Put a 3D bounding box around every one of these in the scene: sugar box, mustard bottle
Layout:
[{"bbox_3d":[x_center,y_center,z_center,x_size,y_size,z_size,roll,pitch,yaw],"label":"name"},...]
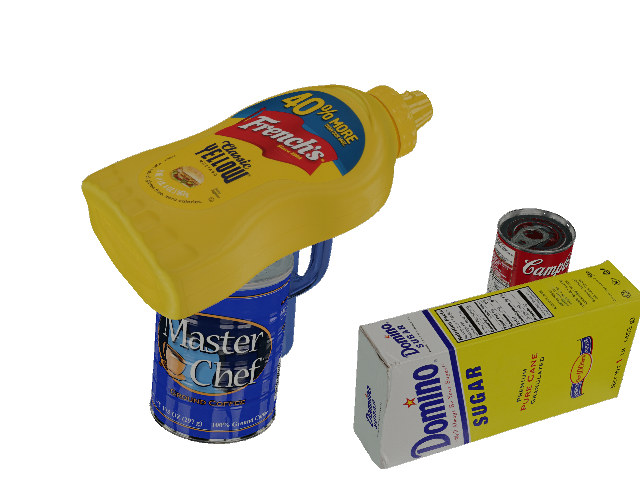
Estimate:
[{"bbox_3d":[0.109,0.077,0.663,0.176,0.093,0.048,-15,41,-19],"label":"sugar box"},{"bbox_3d":[-0.020,-0.035,0.561,0.191,0.058,0.096,-27,46,-23],"label":"mustard bottle"}]

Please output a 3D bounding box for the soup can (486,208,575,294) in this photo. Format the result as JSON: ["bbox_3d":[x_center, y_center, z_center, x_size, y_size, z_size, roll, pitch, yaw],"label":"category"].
[{"bbox_3d":[0.186,0.032,0.959,0.068,0.102,0.068,2,34,-1],"label":"soup can"}]

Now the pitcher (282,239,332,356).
[{"bbox_3d":[-0.072,0.010,1.154,0.144,0.243,0.149,-5,20,-16],"label":"pitcher"}]

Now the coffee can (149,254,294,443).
[{"bbox_3d":[-0.079,0.071,0.834,0.103,0.140,0.103,6,24,-3],"label":"coffee can"}]
